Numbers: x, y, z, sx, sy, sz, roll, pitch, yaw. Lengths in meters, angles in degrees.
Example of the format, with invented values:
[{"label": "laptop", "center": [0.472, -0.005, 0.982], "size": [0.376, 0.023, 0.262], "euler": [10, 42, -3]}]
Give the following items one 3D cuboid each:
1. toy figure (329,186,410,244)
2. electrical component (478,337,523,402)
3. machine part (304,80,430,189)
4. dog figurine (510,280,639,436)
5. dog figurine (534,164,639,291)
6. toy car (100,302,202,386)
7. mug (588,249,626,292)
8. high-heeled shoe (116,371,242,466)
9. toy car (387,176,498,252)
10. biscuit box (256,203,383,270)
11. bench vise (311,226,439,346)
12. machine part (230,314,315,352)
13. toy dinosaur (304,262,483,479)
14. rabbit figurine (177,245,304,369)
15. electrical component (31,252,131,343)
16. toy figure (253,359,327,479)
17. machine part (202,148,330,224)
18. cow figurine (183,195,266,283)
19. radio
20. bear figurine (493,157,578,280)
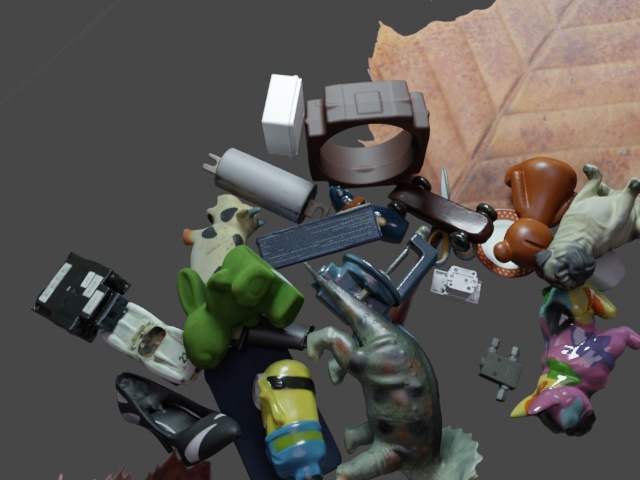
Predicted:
[{"label": "toy figure", "center": [0.080, -0.045, 0.938], "size": [0.155, 0.064, 0.058], "euler": [27, 68, 11]}, {"label": "electrical component", "center": [0.288, 0.208, 0.863], "size": [0.063, 0.021, 0.094], "euler": [22, 70, 8]}, {"label": "machine part", "center": [0.077, -0.175, 0.914], "size": [0.201, 0.201, 0.087], "euler": [-5, 62, 0]}, {"label": "dog figurine", "center": [0.369, 0.185, 0.827], "size": [0.219, 0.108, 0.191], "euler": [-34, 76, -15]}, {"label": "dog figurine", "center": [0.428, 0.004, 0.837], "size": [0.172, 0.121, 0.190], "euler": [28, 95, -29]}, {"label": "toy car", "center": [-0.260, 0.157, 0.830], "size": [0.202, 0.056, 0.073], "euler": [21, 68, 27]}, {"label": "mug", "center": [0.466, 0.029, 0.918], "size": [0.109, 0.080, 0.107], "euler": [-38, 82, -31]}, {"label": "high-heeled shoe", "center": [-0.203, 0.229, 0.747], "size": [0.086, 0.249, 0.145], "euler": [-31, 92, -47]}, {"label": "toy car", "center": [0.207, -0.046, 0.929], "size": [0.202, 0.053, 0.089], "euler": [29, 69, 39]}, {"label": "biscuit box", "center": [-0.002, -0.003, 0.888], "size": [0.203, 0.059, 0.062], "euler": [-16, 88, 8]}, {"label": "bench vise", "center": [0.115, 0.084, 0.861], "size": [0.224, 0.128, 0.240], "euler": [40, 76, 10]}, {"label": "machine part", "center": [-0.078, 0.135, 0.800], "size": [0.139, 0.039, 0.084], "euler": [6, 52, 8]}, {"label": "toy dinosaur", "center": [0.100, 0.209, 0.734], "size": [0.192, 0.131, 0.404], "euler": [-15, 89, 13]}, {"label": "rabbit figurine", "center": [-0.138, 0.092, 0.752], "size": [0.159, 0.121, 0.170], "euler": [37, 87, 36]}, {"label": "electrical component", "center": [-0.372, 0.094, 0.853], "size": [0.134, 0.058, 0.115], "euler": [20, 70, 28]}, {"label": "toy figure", "center": [-0.035, 0.250, 0.723], "size": [0.089, 0.082, 0.180], "euler": [-5, 51, -27]}, {"label": "machine part", "center": [-0.095, -0.096, 0.947], "size": [0.243, 0.079, 0.079], "euler": [24, 69, 9]}, {"label": "cow figurine", "center": [-0.159, 0.011, 0.899], "size": [0.127, 0.085, 0.195], "euler": [-2, 65, 4]}, {"label": "radio", "center": [-0.074, 0.258, 0.807], "size": [0.131, 0.073, 0.230], "euler": [-26, 69, -11]}, {"label": "bear figurine", "center": [0.361, -0.035, 0.908], "size": [0.120, 0.132, 0.195], "euler": [18, 86, 6]}]
